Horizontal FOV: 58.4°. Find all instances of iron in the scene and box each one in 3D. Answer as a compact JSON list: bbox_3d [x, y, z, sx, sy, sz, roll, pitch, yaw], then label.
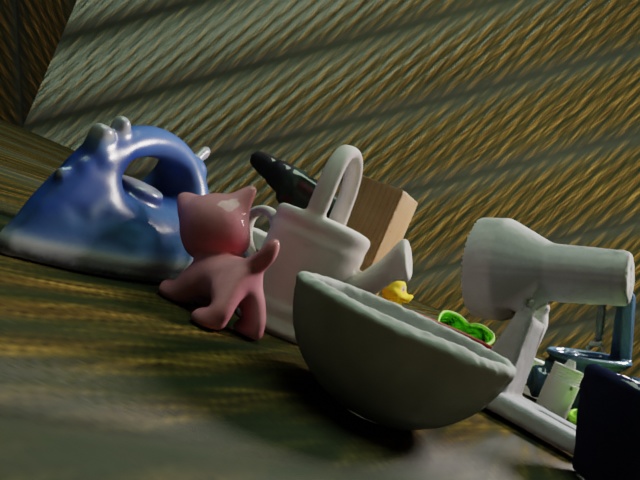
[{"bbox_3d":[-0.172,-0.046,0.523,0.118,0.141,0.259,23,0,11],"label":"iron"}]

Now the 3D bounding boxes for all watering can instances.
[{"bbox_3d":[0.006,0.002,0.567,0.173,0.194,0.101,23,0,-3],"label":"watering can"}]

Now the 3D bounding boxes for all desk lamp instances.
[{"bbox_3d":[0.238,0.092,0.634,0.202,0.213,0.118,24,1,38],"label":"desk lamp"}]

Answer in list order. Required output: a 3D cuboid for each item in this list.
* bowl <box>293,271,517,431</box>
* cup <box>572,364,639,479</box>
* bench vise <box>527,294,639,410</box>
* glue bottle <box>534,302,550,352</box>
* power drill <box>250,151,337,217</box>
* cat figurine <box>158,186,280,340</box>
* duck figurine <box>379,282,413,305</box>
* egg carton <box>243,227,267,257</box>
[{"bbox_3d":[0.047,0.086,0.409,0.167,0.075,0.167,23,0,0],"label":"bowl"},{"bbox_3d":[0.267,0.170,0.486,0.118,0.095,0.091,23,0,-7],"label":"cup"},{"bbox_3d":[0.450,0.178,0.883,0.207,0.220,0.121,23,0,-9],"label":"bench vise"},{"bbox_3d":[0.352,0.161,0.958,0.037,0.173,0.078,24,0,22],"label":"glue bottle"},{"bbox_3d":[-0.069,-0.042,1.117,0.229,0.208,0.076,23,0,9],"label":"power drill"},{"bbox_3d":[-0.081,0.007,0.490,0.127,0.118,0.067,24,1,44],"label":"cat figurine"},{"bbox_3d":[0.127,0.110,1.092,0.104,0.086,0.077,23,0,0],"label":"duck figurine"},{"bbox_3d":[-0.082,0.029,0.947,0.150,0.069,0.107,23,0,4],"label":"egg carton"}]
